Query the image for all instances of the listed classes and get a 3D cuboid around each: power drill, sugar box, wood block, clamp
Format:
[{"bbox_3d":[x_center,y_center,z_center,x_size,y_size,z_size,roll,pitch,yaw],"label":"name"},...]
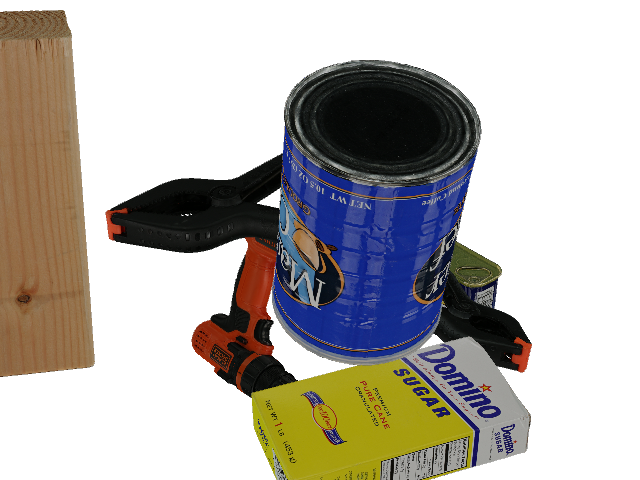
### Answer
[{"bbox_3d":[-0.058,0.081,1.186,0.185,0.188,0.057,29,11,41],"label":"power drill"},{"bbox_3d":[0.048,0.128,0.754,0.176,0.048,0.093,-15,39,-14],"label":"sugar box"},{"bbox_3d":[-0.192,-0.029,0.651,0.090,0.206,0.090,-5,23,-15],"label":"wood block"},{"bbox_3d":[0.140,0.074,1.048,0.172,0.039,0.120,26,38,31],"label":"clamp"},{"bbox_3d":[-0.078,-0.032,0.922,0.210,0.036,0.164,-5,33,-7],"label":"clamp"}]

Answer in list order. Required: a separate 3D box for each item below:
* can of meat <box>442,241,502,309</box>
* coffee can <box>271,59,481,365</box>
[{"bbox_3d":[0.161,0.058,1.258,0.057,0.084,0.102,-23,39,-34],"label":"can of meat"},{"bbox_3d":[0.027,-0.014,0.595,0.102,0.140,0.103,3,44,-3],"label":"coffee can"}]
